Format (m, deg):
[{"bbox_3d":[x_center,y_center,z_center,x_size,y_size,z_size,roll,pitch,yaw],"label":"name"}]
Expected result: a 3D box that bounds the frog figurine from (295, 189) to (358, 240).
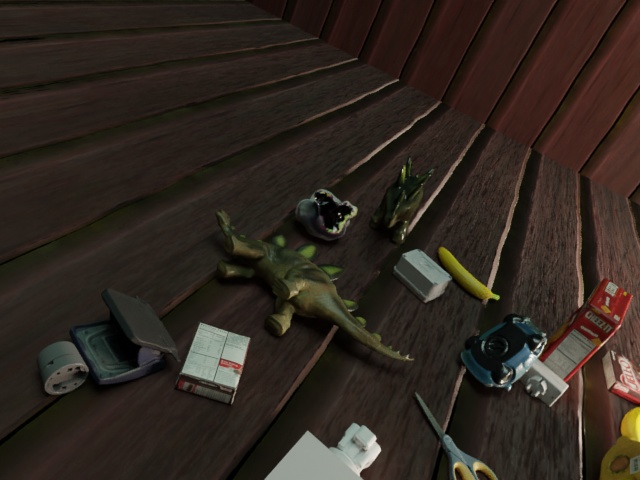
[{"bbox_3d":[0.004,-0.063,1.242,0.137,0.122,0.159,1,2,-20],"label":"frog figurine"}]
